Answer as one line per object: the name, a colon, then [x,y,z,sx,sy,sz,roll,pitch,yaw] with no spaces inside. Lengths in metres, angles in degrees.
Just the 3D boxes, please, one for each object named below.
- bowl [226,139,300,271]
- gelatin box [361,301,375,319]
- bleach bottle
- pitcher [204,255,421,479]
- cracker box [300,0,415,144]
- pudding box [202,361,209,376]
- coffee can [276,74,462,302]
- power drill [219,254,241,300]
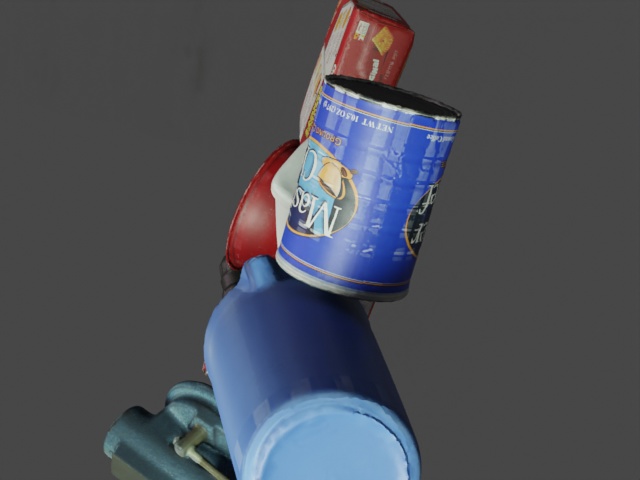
bowl: [-0.037,-0.027,1.174,0.162,0.055,0.162,-54,-17,-26]
gelatin box: [0.025,0.059,0.966,0.073,0.030,0.089,-83,10,-52]
bleach bottle: [-0.007,0.001,1.095,0.102,0.068,0.251,-52,-16,-30]
pitcher: [-0.005,0.120,0.732,0.145,0.149,0.243,-62,13,9]
cracker box: [0.035,-0.176,1.160,0.213,0.072,0.164,-97,26,-71]
pudding box: [-0.097,0.149,1.456,0.039,0.113,0.090,-146,70,-79]
coffee can: [0.034,-0.039,0.777,0.103,0.102,0.140,-98,23,-73]
power drill: [-0.087,0.130,1.335,0.188,0.057,0.184,86,171,-58]
